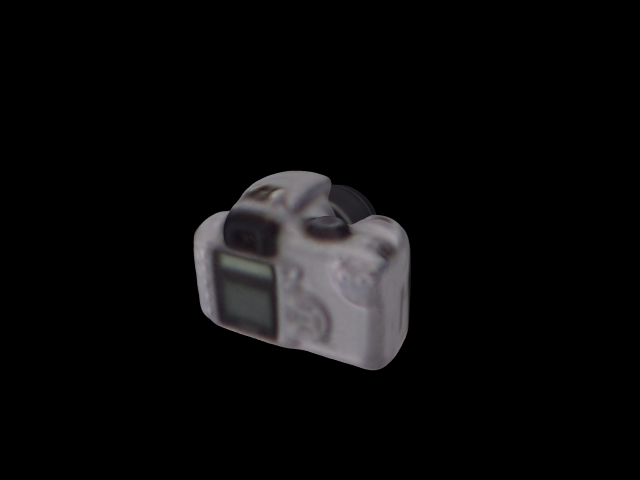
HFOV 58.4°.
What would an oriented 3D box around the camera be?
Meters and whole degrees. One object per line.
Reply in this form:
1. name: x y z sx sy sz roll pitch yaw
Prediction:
1. camera: 0.004 0.001 0.400 0.142 0.101 0.137 12 27 25
